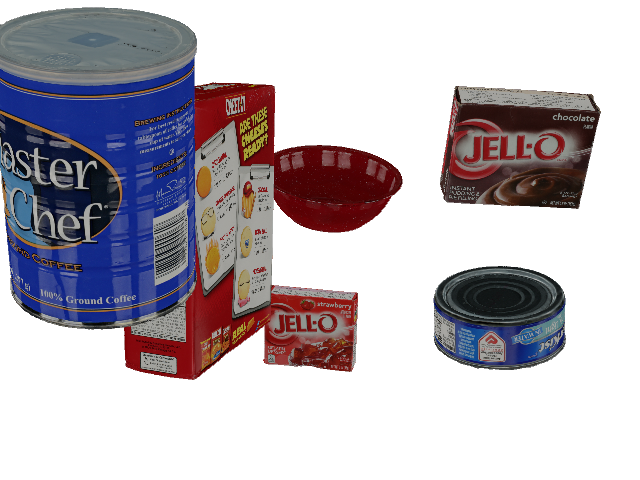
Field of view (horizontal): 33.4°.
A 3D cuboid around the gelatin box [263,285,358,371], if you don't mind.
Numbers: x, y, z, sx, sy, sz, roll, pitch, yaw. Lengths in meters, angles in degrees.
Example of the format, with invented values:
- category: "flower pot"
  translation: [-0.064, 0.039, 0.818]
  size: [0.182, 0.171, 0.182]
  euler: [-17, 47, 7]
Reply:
- category: "gelatin box"
  translation: [-0.010, 0.085, 1.030]
  size: [0.089, 0.073, 0.030]
  euler: [5, 15, 10]

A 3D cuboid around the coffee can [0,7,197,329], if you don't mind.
- category: "coffee can"
  translation: [-0.116, -0.040, 0.559]
  size: [0.103, 0.140, 0.103]
  euler: [2, 28, -1]

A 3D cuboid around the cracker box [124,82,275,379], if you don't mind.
- category: "cracker box"
  translation: [-0.098, -0.015, 0.870]
  size: [0.072, 0.214, 0.164]
  euler: [5, 14, 19]

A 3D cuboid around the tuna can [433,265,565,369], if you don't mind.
- category: "tuna can"
  translation: [0.116, 0.049, 0.695]
  size: [0.086, 0.034, 0.086]
  euler: [-4, 23, 1]

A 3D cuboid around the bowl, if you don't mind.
- category: "bowl"
  translation: [0.010, -0.053, 1.212]
  size: [0.162, 0.055, 0.162]
  euler: [4, 27, -2]

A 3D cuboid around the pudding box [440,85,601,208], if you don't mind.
- category: "pudding box"
  translation: [0.157, -0.074, 0.852]
  size: [0.113, 0.090, 0.039]
  euler: [2, 36, -3]
